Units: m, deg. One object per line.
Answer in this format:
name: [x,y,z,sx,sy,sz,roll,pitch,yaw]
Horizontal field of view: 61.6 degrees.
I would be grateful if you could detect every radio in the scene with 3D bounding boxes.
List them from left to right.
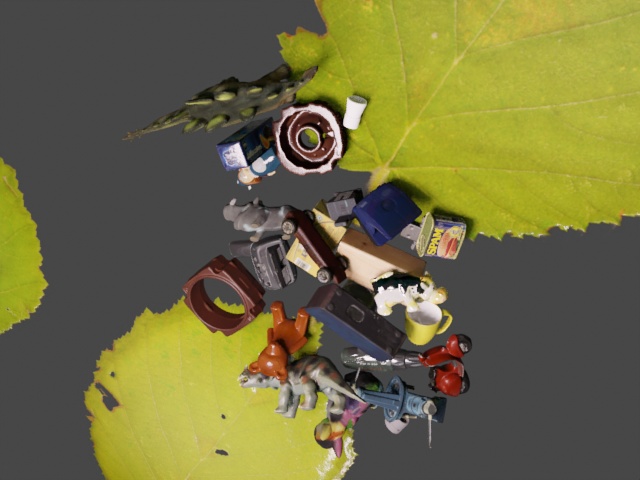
radio: [0.085,0.196,1.277,0.229,0.073,0.131,34,160,-5]

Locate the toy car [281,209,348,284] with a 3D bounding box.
toy car: [-0.012,0.017,1.242,0.053,0.089,0.202,-36,89,36]

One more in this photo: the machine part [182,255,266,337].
machine part: [-0.271,0.159,1.510,0.201,0.087,0.201,-34,101,33]

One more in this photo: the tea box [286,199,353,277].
tea box: [-0.003,-0.004,1.334,0.098,0.068,0.169,34,122,1]

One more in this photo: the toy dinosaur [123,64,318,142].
toy dinosaur: [-0.218,-0.297,1.187,0.472,0.198,0.105,-14,108,24]

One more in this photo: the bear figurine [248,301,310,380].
bear figurine: [-0.109,0.271,1.443,0.120,0.196,0.131,12,119,18]

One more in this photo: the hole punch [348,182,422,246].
hole punch: [0.148,-0.061,1.192,0.115,0.142,0.092,53,162,-5]

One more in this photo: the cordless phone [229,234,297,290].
cordless phone: [-0.162,0.062,1.435,0.184,0.089,0.146,-1,117,33]

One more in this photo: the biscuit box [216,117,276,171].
biscuit box: [-0.156,-0.216,1.200,0.059,0.203,0.062,-8,114,22]

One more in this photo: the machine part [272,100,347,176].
machine part: [-0.022,-0.234,1.230,0.180,0.056,0.179,8,118,16]

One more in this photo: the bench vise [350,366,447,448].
bench vise: [0.195,0.417,1.390,0.241,0.224,0.128,15,89,-9]

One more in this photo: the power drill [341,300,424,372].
power drill: [0.149,0.258,1.416,0.232,0.086,0.207,-13,118,26]

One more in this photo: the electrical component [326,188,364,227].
electrical component: [0.055,-0.075,1.246,0.075,0.119,0.047,-8,112,27]

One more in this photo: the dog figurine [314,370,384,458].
dog figurine: [0.073,0.477,1.470,0.191,0.219,0.108,-31,106,31]

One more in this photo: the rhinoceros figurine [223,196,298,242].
rhinoceros figurine: [-0.148,-0.059,1.339,0.190,0.112,0.073,3,146,5]

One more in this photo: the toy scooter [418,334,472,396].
toy scooter: [0.312,0.323,1.366,0.135,0.075,0.183,-6,113,-11]

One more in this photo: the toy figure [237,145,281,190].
toy figure: [-0.155,-0.175,1.311,0.154,0.057,0.064,-31,64,32]

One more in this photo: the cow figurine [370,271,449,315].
cow figurine: [0.200,0.109,1.213,0.167,0.068,0.098,-13,104,24]

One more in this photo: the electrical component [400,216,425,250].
electrical component: [0.221,-0.021,1.269,0.063,0.021,0.094,21,122,10]

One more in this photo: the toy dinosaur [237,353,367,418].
toy dinosaur: [-0.033,0.375,1.460,0.405,0.192,0.131,-16,149,32]
